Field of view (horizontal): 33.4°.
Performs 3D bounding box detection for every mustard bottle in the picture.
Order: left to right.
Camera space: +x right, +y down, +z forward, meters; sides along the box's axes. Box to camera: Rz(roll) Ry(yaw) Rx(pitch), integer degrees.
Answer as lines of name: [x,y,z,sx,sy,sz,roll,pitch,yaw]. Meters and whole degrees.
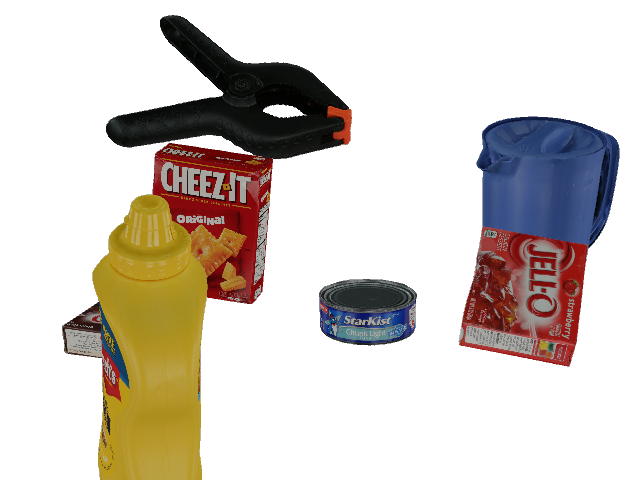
mustard bottle: [-0.091,0.061,0.573,0.058,0.192,0.096,-4,35,-16]

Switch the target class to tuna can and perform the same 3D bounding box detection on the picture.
tuna can: [0.041,0.062,0.937,0.086,0.034,0.086,0,15,0]

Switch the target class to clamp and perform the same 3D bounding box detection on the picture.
clamp: [-0.060,-0.109,0.773,0.171,0.120,0.039,8,-26,1]

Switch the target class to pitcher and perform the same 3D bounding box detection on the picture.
pitcher: [0.253,-0.013,1.211,0.149,0.243,0.144,6,27,14]

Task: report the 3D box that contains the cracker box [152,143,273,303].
cracker box: [-0.163,-0.023,1.572,0.164,0.214,0.072,9,21,10]

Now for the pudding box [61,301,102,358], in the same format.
pudding box: [-0.222,0.103,1.213,0.114,0.039,0.090,3,17,19]

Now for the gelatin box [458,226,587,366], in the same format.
gelatin box: [0.136,0.035,0.710,0.073,0.089,0.030,11,-40,11]
